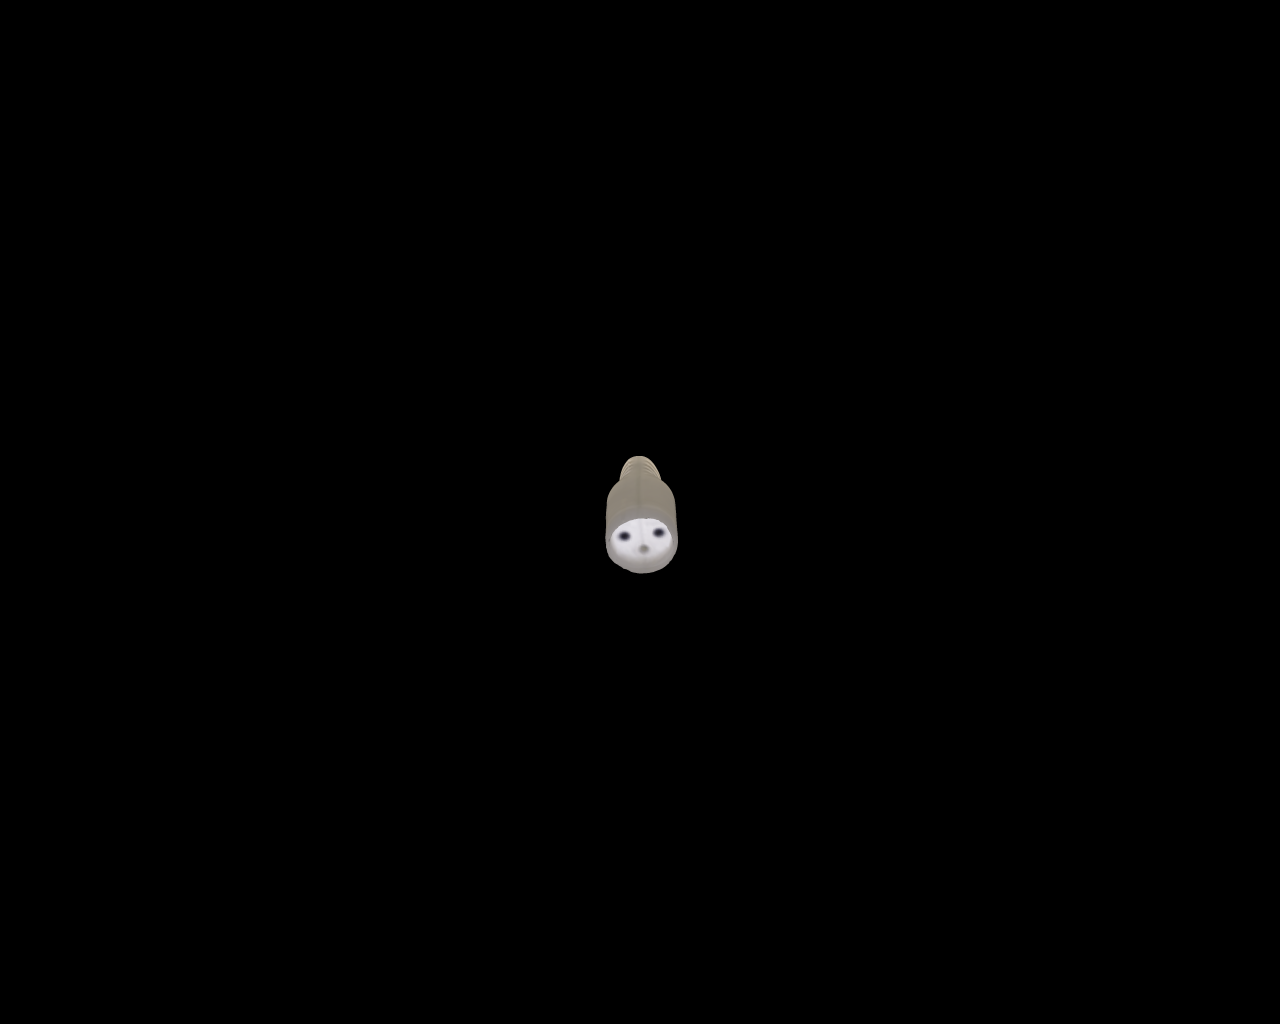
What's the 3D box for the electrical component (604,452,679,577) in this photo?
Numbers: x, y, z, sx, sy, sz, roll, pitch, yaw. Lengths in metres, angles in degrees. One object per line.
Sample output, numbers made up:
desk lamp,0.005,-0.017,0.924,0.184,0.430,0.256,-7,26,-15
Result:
electrical component,0.001,-0.003,0.650,0.043,0.043,0.081,0,35,0
